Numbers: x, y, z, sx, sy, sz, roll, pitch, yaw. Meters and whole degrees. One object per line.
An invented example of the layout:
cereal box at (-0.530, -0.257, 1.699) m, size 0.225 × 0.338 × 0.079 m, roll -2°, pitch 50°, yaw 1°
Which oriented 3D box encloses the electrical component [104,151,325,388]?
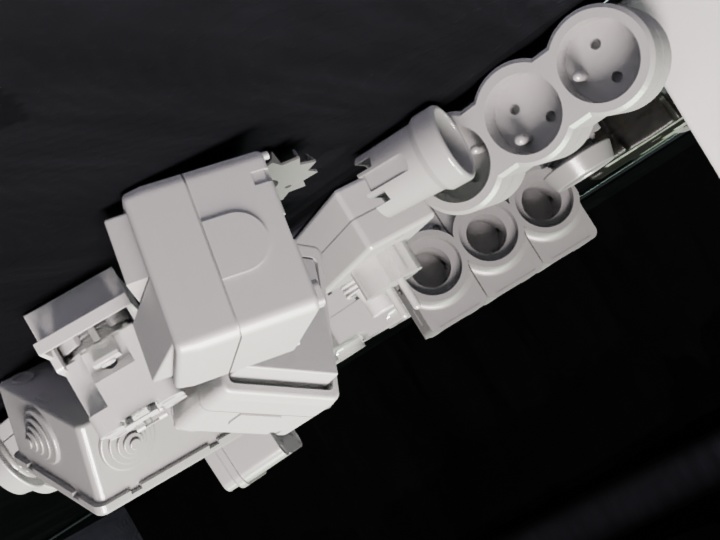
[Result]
electrical component at (-0.058, 0.006, 0.409) m, size 0.061 × 0.061 × 0.096 m, roll -19°, pitch 169°, yaw -14°

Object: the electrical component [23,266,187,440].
electrical component at (-0.107, 0.039, 0.465) m, size 0.042 × 0.063 × 0.081 m, roll -32°, pitch 174°, yaw -9°

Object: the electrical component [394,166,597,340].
electrical component at (0.094, -0.024, 0.834) m, size 0.150 × 0.089 × 0.061 m, roll -31°, pitch 174°, yaw -7°

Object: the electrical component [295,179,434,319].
electrical component at (0.010, -0.007, 0.613) m, size 0.047 × 0.075 × 0.083 m, roll -29°, pitch 173°, yaw -26°

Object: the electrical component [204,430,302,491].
electrical component at (-0.107, 0.119, 0.890) m, size 0.057 × 0.113 × 0.078 m, roll -35°, pitch 174°, yaw 6°

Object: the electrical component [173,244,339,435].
electrical component at (-0.051, 0.024, 0.509) m, size 0.062 × 0.096 × 0.061 m, roll 8°, pitch 150°, yaw -32°

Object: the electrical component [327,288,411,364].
electrical component at (-0.011, 0.041, 0.984) m, size 0.186 × 0.060 × 0.105 m, roll -35°, pitch 173°, yaw 28°

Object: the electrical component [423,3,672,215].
electrical component at (0.094, -0.081, 0.546) m, size 0.138 × 0.052 × 0.074 m, roll -35°, pitch 173°, yaw 28°

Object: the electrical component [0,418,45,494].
electrical component at (-0.190, 0.098, 0.632) m, size 0.055 × 0.048 × 0.066 m, roll -39°, pitch 174°, yaw 2°

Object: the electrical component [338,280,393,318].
electrical component at (0.000, 0.000, 0.688) m, size 0.043 × 0.062 × 0.043 m, roll -31°, pitch 174°, yaw -4°

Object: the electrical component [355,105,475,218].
electrical component at (0.026, -0.051, 0.517) m, size 0.046 × 0.040 × 0.040 m, roll -29°, pitch 176°, yaw 22°

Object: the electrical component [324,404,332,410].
electrical component at (-0.047, 0.049, 0.708) m, size 0.064 × 0.099 × 0.099 m, roll -23°, pitch 172°, yaw -15°

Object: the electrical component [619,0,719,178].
electrical component at (0.195, -0.107, 0.565) m, size 0.056 × 0.108 × 0.109 m, roll -32°, pitch 174°, yaw 27°

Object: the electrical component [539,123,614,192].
electrical component at (0.129, -0.083, 0.684) m, size 0.048 × 0.055 × 0.066 m, roll -30°, pitch 174°, yaw -11°

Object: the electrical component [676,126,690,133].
electrical component at (0.252, -0.140, 0.851) m, size 0.055 × 0.055 × 0.047 m, roll -32°, pitch 170°, yaw 7°

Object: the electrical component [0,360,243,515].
electrical component at (-0.122, 0.069, 0.543) m, size 0.100 × 0.048 × 0.100 m, roll -27°, pitch -153°, yaw -37°

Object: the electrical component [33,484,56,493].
electrical component at (-0.204, 0.118, 0.728) m, size 0.055 × 0.048 × 0.066 m, roll -42°, pitch 171°, yaw 20°
